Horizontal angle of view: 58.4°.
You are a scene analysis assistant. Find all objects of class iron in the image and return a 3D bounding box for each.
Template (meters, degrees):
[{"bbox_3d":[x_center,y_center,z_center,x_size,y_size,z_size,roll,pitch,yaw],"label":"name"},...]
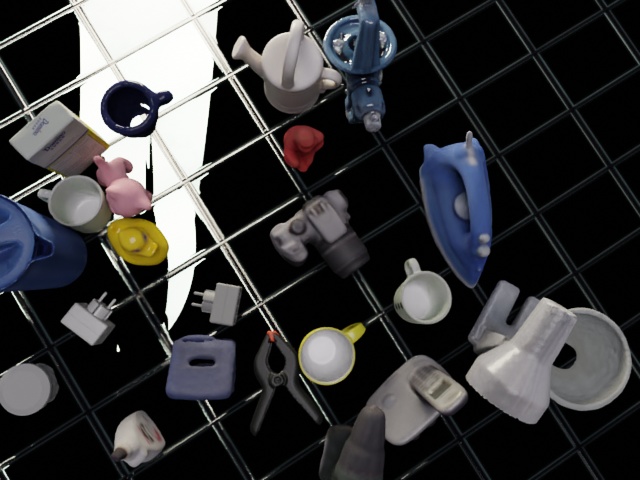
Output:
[{"bbox_3d":[0.248,-0.050,0.947,0.118,0.141,0.258,-10,85,-4],"label":"iron"}]

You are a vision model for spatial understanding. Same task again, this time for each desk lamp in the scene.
[{"bbox_3d":[0.306,0.165,0.892,0.118,0.213,0.203,29,83,0],"label":"desk lamp"}]

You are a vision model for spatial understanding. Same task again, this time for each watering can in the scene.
[{"bbox_3d":[-0.053,-0.283,0.928,0.173,0.194,0.101,-8,84,-4],"label":"watering can"}]

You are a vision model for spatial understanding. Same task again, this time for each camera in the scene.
[{"bbox_3d":[0.009,0.003,0.948,0.143,0.100,0.137,-36,87,-6],"label":"camera"}]

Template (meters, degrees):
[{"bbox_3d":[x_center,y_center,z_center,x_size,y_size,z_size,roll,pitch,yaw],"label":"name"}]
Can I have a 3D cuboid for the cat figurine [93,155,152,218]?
[{"bbox_3d":[-0.323,-0.085,0.930,0.067,0.117,0.128,-36,87,-6],"label":"cat figurine"}]

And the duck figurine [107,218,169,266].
[{"bbox_3d":[-0.304,0.000,0.938,0.104,0.086,0.077,29,83,0],"label":"duck figurine"}]

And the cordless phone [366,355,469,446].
[{"bbox_3d":[0.152,0.257,0.887,0.147,0.185,0.094,-44,88,-6],"label":"cordless phone"}]

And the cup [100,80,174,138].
[{"bbox_3d":[-0.295,-0.213,0.956,0.118,0.095,0.092,-22,85,-5],"label":"cup"}]

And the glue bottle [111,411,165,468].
[{"bbox_3d":[-0.282,0.308,0.863,0.037,0.173,0.078,-40,87,-6],"label":"glue bottle"}]

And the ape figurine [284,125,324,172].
[{"bbox_3d":[-0.028,-0.164,0.968,0.078,0.092,0.076,-24,86,-5],"label":"ape figurine"}]

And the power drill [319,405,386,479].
[{"bbox_3d":[0.046,0.347,0.860,0.075,0.208,0.230,11,83,-2],"label":"power drill"}]

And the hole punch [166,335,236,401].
[{"bbox_3d":[-0.190,0.204,0.920,0.108,0.091,0.101,1,84,-3],"label":"hole punch"}]

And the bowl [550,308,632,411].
[{"bbox_3d":[0.425,0.197,0.965,0.167,0.074,0.167,0,84,-3],"label":"bowl"}]

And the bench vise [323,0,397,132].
[{"bbox_3d":[0.084,-0.292,0.924,0.121,0.219,0.207,-27,86,-5],"label":"bench vise"}]
